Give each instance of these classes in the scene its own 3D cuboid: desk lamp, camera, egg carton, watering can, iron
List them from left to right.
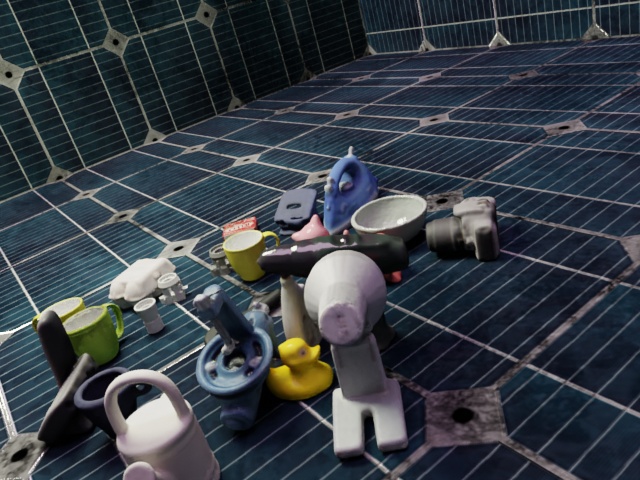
[{"bbox_3d":[-0.406,0.098,1.319,0.107,0.069,0.150,-3,28,27],"label":"egg carton"},{"bbox_3d":[-0.203,0.251,0.725,0.101,0.194,0.172,-25,26,-17],"label":"watering can"},{"bbox_3d":[0.057,-0.126,1.420,0.118,0.142,0.259,-3,28,26],"label":"iron"},{"bbox_3d":[0.047,0.141,0.778,0.118,0.214,0.203,-13,25,6],"label":"desk lamp"},{"bbox_3d":[0.280,-0.030,1.129,0.136,0.101,0.143,-8,26,18],"label":"camera"}]

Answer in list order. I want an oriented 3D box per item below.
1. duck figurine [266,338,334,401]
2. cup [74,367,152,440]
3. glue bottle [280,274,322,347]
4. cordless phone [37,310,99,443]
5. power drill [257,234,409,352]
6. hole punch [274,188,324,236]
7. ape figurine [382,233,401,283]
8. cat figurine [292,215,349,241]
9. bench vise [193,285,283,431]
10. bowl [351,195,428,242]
[{"bbox_3d":[-0.038,0.191,0.879,0.104,0.086,0.077,-12,25,9],"label":"duck figurine"},{"bbox_3d":[-0.307,0.258,0.893,0.117,0.095,0.091,-15,25,3],"label":"cup"},{"bbox_3d":[-0.040,0.109,0.948,0.037,0.173,0.078,-3,28,27],"label":"glue bottle"},{"bbox_3d":[-0.434,0.221,0.940,0.094,0.185,0.147,-16,25,1],"label":"cordless phone"},{"bbox_3d":[0.036,0.083,0.913,0.229,0.209,0.075,-15,25,2],"label":"power drill"},{"bbox_3d":[-0.055,-0.071,1.433,0.108,0.091,0.101,-3,28,26],"label":"hole punch"},{"bbox_3d":[0.124,0.031,1.109,0.075,0.092,0.078,9,35,43],"label":"ape figurine"},{"bbox_3d":[0.011,0.004,1.202,0.127,0.118,0.067,-1,29,30],"label":"cat figurine"},{"bbox_3d":[-0.135,0.146,0.872,0.121,0.220,0.207,-16,25,0],"label":"bench vise"},{"bbox_3d":[0.156,-0.032,1.241,0.167,0.075,0.167,-13,25,7],"label":"bowl"}]
